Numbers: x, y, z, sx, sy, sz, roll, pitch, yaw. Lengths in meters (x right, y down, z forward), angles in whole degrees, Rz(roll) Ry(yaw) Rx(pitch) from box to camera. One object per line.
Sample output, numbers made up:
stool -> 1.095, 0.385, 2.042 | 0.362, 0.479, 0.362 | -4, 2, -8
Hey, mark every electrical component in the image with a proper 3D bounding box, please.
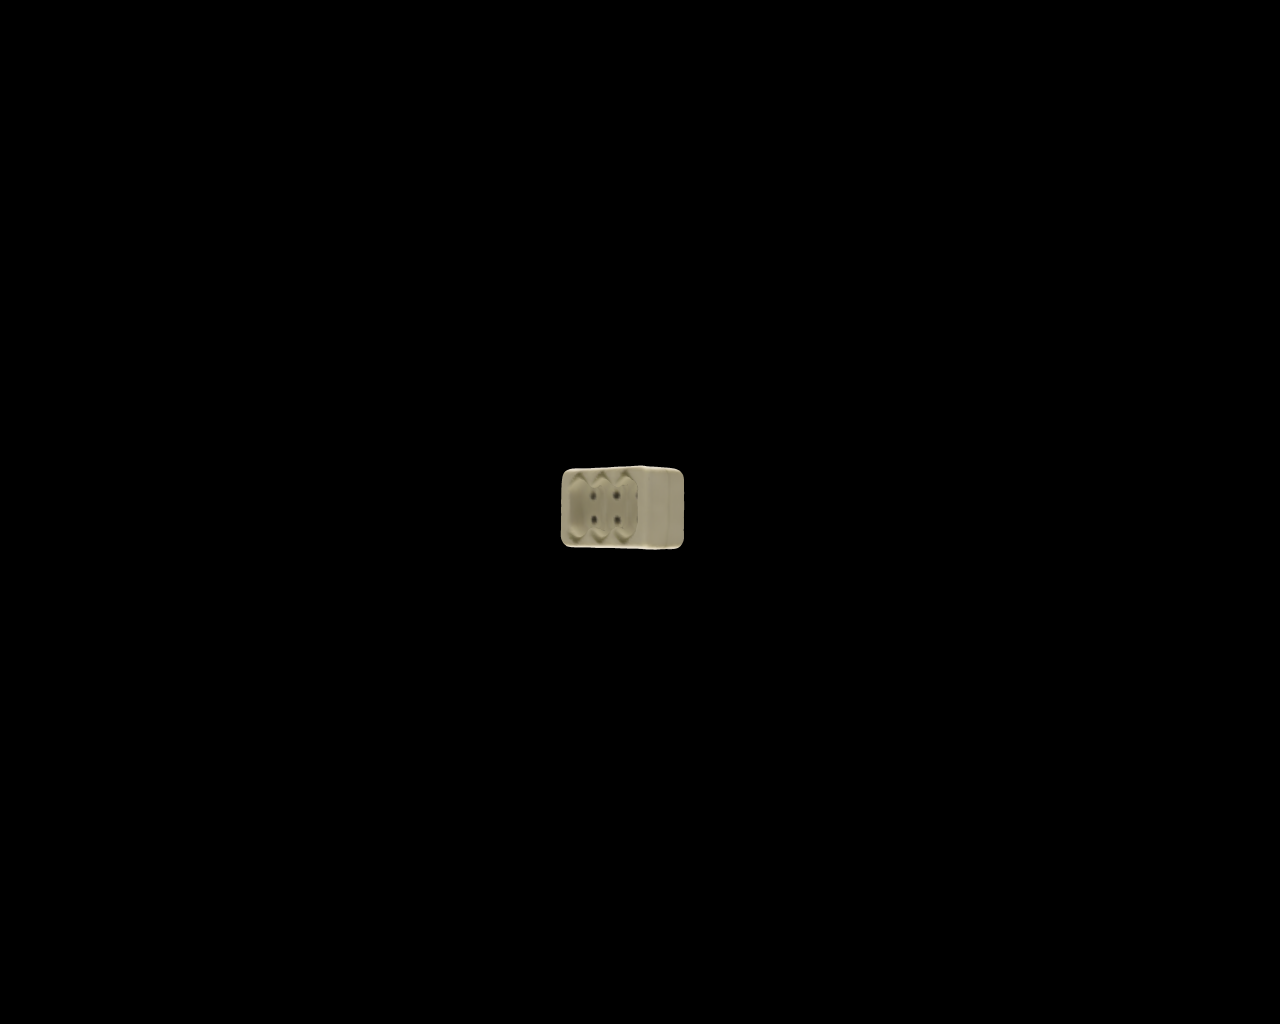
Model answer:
electrical component -> 0.001, -0.003, 0.650 | 0.066, 0.047, 0.077 | 0, 0, 37
